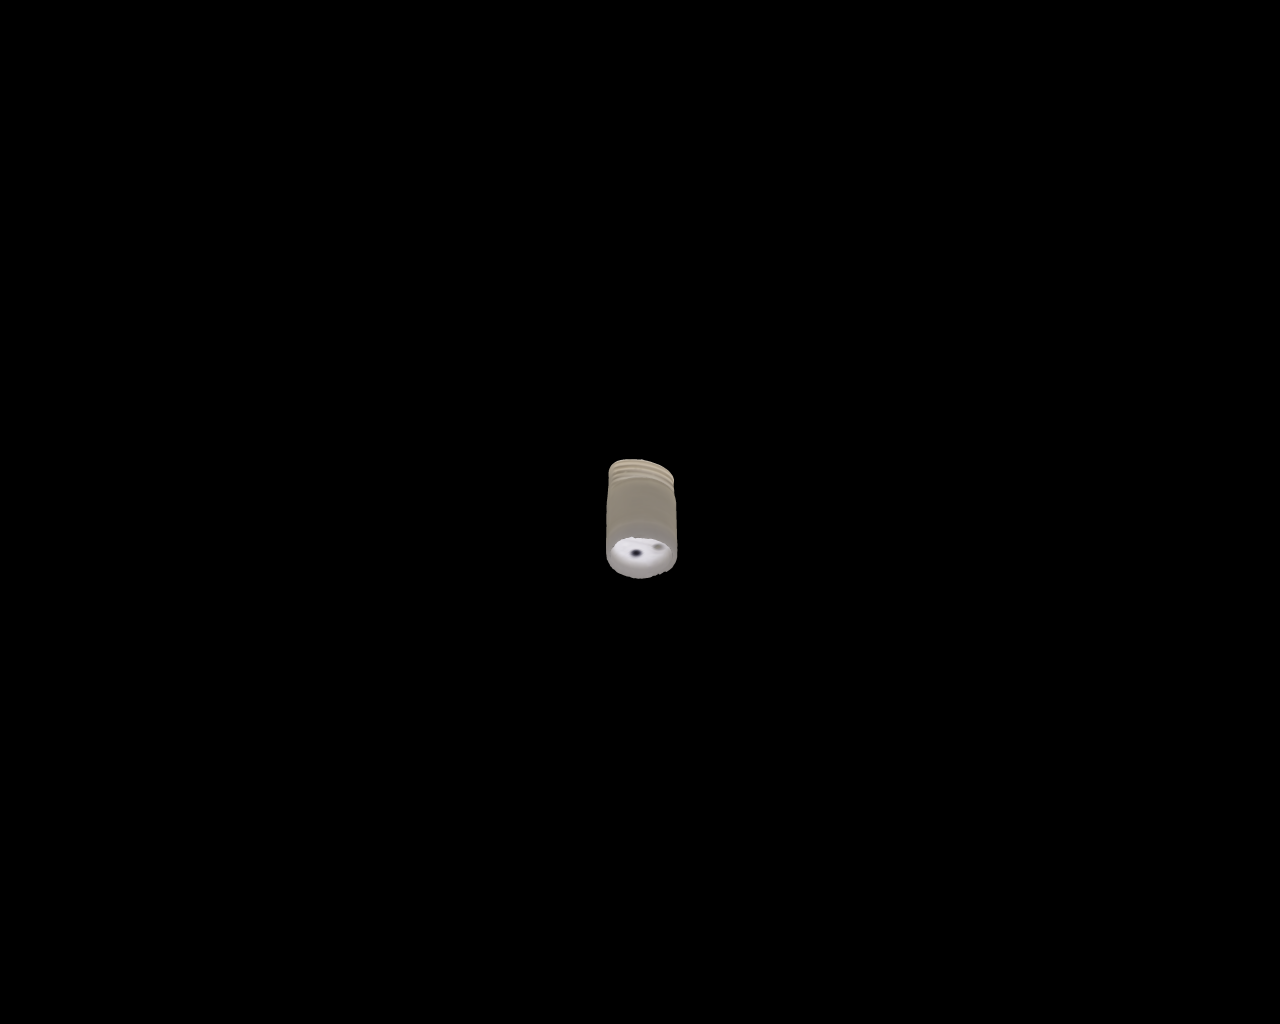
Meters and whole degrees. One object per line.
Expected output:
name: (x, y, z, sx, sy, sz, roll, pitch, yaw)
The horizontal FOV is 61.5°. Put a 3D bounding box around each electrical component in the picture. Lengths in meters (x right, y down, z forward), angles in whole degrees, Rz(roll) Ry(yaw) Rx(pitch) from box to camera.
electrical component: (0.001, -0.003, 0.650, 0.043, 0.081, 0.043, 0, -40, 0)
